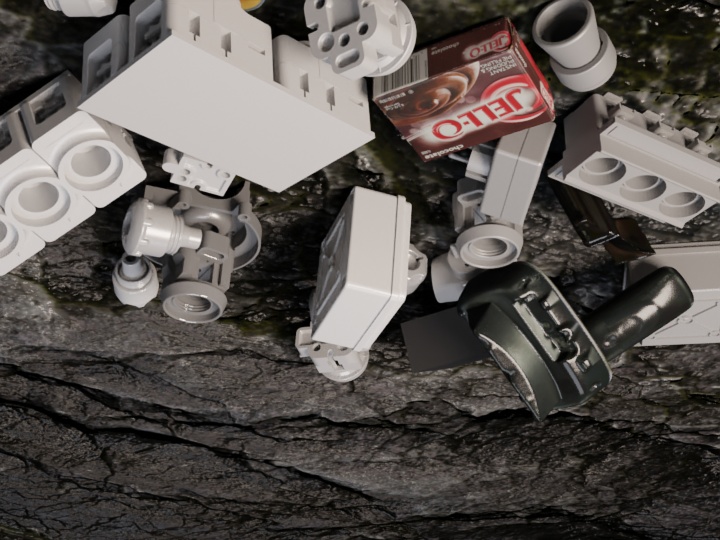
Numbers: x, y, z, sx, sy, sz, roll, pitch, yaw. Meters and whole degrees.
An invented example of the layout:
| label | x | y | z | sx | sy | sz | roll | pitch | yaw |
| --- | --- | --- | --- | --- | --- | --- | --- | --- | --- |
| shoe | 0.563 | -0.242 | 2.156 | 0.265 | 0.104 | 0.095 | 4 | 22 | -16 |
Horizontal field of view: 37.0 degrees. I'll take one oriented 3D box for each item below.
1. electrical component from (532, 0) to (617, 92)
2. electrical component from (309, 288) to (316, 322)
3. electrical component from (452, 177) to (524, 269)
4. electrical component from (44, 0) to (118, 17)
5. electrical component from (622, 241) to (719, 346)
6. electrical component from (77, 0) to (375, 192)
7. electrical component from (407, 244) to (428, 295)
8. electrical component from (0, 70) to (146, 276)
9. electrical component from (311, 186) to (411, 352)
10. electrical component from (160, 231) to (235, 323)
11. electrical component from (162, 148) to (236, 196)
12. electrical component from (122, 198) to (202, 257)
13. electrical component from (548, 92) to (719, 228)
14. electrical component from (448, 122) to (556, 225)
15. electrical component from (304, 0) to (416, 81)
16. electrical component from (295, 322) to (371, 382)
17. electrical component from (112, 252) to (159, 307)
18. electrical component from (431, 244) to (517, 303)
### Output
| label | x | y | z | sx | sy | sz | roll | pitch | yaw |
| --- | --- | --- | --- | --- | --- | --- | --- | --- | --- |
| electrical component | 0.152 | -0.158 | 0.755 | 0.045 | 0.045 | 0.055 | -16 | 145 | 26 |
| electrical component | -0.019 | 0.039 | 1.087 | 0.062 | 0.048 | 0.048 | -8 | 148 | 4 |
| electrical component | 0.113 | -0.038 | 0.940 | 0.058 | 0.057 | 0.078 | -16 | 144 | 27 |
| electrical component | -0.196 | -0.192 | 0.722 | 0.062 | 0.043 | 0.043 | 1 | 148 | 6 |
| electrical component | 0.309 | 0.024 | 1.031 | 0.109 | 0.056 | 0.108 | -3 | 148 | 9 |
| electrical component | -0.093 | -0.131 | 0.776 | 0.105 | 0.060 | 0.186 | -25 | 148 | 37 |
| electrical component | 0.037 | 0.005 | 1.028 | 0.043 | 0.043 | 0.062 | 12 | 148 | -15 |
| electrical component | -0.257 | -0.071 | 0.846 | 0.150 | 0.061 | 0.089 | -33 | 141 | 5 |
| electrical component | 0.000 | 0.000 | 0.960 | 0.056 | 0.108 | 0.108 | 14 | 147 | -13 |
| electrical component | -0.143 | 0.010 | 0.939 | 0.058 | 0.057 | 0.078 | 20 | 144 | -27 |
| electrical component | -0.122 | -0.097 | 0.860 | 0.066 | 0.055 | 0.048 | 15 | 146 | -19 |
| electrical component | -0.162 | -0.031 | 0.887 | 0.062 | 0.048 | 0.048 | 12 | 148 | -27 |
| electrical component | 0.220 | -0.087 | 0.848 | 0.121 | 0.063 | 0.079 | 18 | 145 | -24 |
| electrical component | 0.109 | -0.088 | 0.869 | 0.076 | 0.047 | 0.083 | 19 | 148 | 8 |
| electrical component | 0.002 | -0.164 | 0.731 | 0.058 | 0.078 | 0.057 | -18 | 164 | 30 |
| electrical component | -0.023 | 0.084 | 1.147 | 0.078 | 0.058 | 0.057 | -6 | 145 | 13 |
| electrical component | -0.219 | 0.005 | 1.043 | 0.043 | 0.043 | 0.062 | 3 | 147 | -2 |
| electrical component | 0.105 | -0.004 | 1.007 | 0.077 | 0.044 | 0.079 | -8 | 147 | 16 |
